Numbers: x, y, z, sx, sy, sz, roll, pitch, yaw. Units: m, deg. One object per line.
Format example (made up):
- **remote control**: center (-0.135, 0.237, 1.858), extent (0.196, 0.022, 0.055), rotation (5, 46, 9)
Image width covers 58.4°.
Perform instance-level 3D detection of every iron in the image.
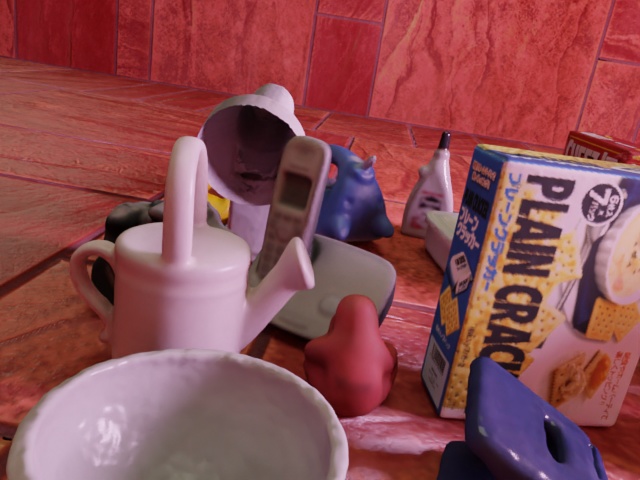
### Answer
- **iron**: center (0.008, -0.085, 0.873), extent (0.119, 0.141, 0.257), rotation (-3, 22, -31)

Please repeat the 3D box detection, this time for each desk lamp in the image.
- **desk lamp**: center (-0.077, -0.080, 0.705), extent (0.118, 0.213, 0.203), rotation (9, 19, 0)

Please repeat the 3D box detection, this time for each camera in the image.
- **camera**: center (-0.169, 0.010, 0.573), extent (0.142, 0.101, 0.137), rotation (16, 20, 21)

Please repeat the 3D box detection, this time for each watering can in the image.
- **watering can**: center (-0.094, 0.020, 0.433), extent (0.173, 0.194, 0.100), rotation (0, 20, -25)

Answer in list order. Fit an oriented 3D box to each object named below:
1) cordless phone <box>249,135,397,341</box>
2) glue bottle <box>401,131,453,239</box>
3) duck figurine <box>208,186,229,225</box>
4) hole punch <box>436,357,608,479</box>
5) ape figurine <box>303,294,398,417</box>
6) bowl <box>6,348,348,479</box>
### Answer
- **cordless phone**: center (0.005, 0.002, 0.546), extent (0.147, 0.185, 0.094), rotation (17, 20, 24)
- **glue bottle**: center (0.181, -0.086, 0.909), extent (0.078, 0.173, 0.037), rotation (11, 19, 5)
- **duck figurine**: center (-0.173, -0.071, 0.834), extent (0.104, 0.086, 0.077), rotation (13, 19, 11)
- **hole punch**: center (0.130, 0.136, 0.358), extent (0.101, 0.091, 0.109), rotation (13, 19, 13)
- **ape figurine**: center (0.027, 0.086, 0.456), extent (0.077, 0.092, 0.076), rotation (10, 19, 4)
- **bowl**: center (-0.072, 0.130, 0.306), extent (0.167, 0.075, 0.167), rotation (8, 19, -3)
